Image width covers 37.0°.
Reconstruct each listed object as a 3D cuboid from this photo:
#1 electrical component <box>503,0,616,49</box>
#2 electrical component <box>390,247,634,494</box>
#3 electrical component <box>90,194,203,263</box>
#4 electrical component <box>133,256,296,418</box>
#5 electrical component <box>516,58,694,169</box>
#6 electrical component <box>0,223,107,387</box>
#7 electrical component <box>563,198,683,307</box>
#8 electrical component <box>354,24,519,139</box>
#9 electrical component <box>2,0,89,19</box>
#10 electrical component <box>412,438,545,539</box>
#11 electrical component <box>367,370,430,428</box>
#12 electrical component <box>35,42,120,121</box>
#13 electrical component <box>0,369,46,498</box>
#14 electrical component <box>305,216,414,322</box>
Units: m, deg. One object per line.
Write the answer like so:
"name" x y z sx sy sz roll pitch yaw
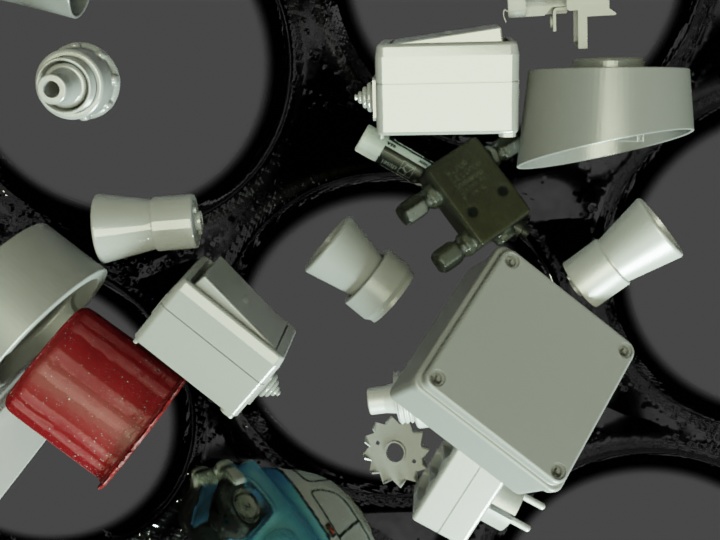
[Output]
"electrical component" 0.114 -0.169 0.623 0.064 0.042 0.081 -2 104 9
"electrical component" 0.093 0.062 0.653 0.109 0.056 0.108 38 66 -6
"electrical component" -0.133 -0.029 0.681 0.065 0.044 0.044 -5 105 1
"electrical component" -0.083 0.043 0.684 0.096 0.061 0.061 39 104 -6
"electrical component" 0.140 -0.088 0.615 0.099 0.099 0.064 0 99 5
"electrical component" -0.217 0.018 0.668 0.060 0.108 0.108 43 104 -1
"electrical component" 0.159 -0.008 0.663 0.065 0.044 0.044 -38 99 18
"electrical component" 0.044 -0.112 0.633 0.096 0.061 0.061 0 105 5
"electrical component" -0.198 -0.198 0.638 0.077 0.044 0.079 15 106 1
"electrical component" 0.083 0.145 0.706 0.077 0.047 0.065 29 105 -3
"electrical component" 0.036 0.081 0.695 0.062 0.043 0.043 -8 104 8
"electrical component" -0.176 -0.112 0.650 0.048 0.062 0.048 1 105 5
"electrical component" -0.274 0.114 0.695 0.109 0.108 0.056 -10 106 7
"electrical component" 0.000 0.000 0.675 0.055 0.045 0.045 39 104 -6
